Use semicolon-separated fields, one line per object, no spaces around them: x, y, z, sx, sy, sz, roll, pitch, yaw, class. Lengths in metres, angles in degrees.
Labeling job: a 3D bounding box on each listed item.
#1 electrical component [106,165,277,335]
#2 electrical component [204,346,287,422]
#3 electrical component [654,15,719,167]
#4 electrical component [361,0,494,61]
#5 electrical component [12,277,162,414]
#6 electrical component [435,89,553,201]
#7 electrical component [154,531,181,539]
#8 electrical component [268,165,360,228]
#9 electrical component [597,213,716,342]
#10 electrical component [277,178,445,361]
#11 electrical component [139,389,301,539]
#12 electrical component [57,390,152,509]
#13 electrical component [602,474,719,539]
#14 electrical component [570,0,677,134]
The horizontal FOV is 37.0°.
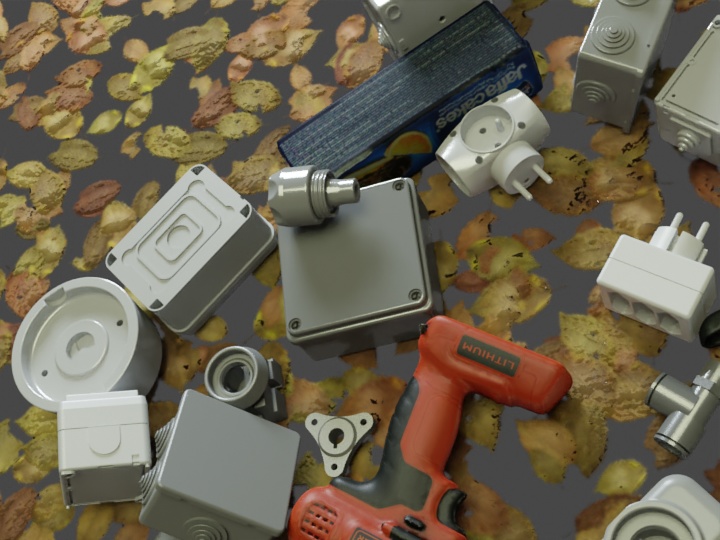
-0.130;-0.015;0.844;0.113;0.057;0.078;-47;60;-5;electrical component
-0.082;0.084;0.781;0.048;0.055;0.066;-17;61;12;electrical component
0.251;-0.115;0.750;0.062;0.061;0.096;33;81;29;electrical component
0.056;-0.207;0.845;0.100;0.099;0.048;-32;46;3;electrical component
-0.205;0.067;0.832;0.108;0.060;0.108;-8;64;17;electrical component
0.109;-0.083;0.796;0.077;0.044;0.079;-39;59;-1;electrical component
-0.118;0.197;0.742;0.055;0.055;0.047;25;73;28;electrical component
-0.031;-0.054;0.767;0.062;0.043;0.043;-5;65;17;electrical component
0.208;-0.003;0.721;0.066;0.047;0.076;24;76;28;electrical component
0.000;0.000;0.790;0.109;0.056;0.108;-14;62;14;electrical component
-0.094;0.140;0.725;0.100;0.048;0.099;24;36;-12;electrical component
-0.185;0.131;0.779;0.062;0.096;0.061;-3;61;-14;electrical component
0.177;0.172;0.642;0.095;0.059;0.054;-44;59;-4;electrical component
0.189;-0.161;0.774;0.048;0.099;0.099;21;74;14;electrical component
